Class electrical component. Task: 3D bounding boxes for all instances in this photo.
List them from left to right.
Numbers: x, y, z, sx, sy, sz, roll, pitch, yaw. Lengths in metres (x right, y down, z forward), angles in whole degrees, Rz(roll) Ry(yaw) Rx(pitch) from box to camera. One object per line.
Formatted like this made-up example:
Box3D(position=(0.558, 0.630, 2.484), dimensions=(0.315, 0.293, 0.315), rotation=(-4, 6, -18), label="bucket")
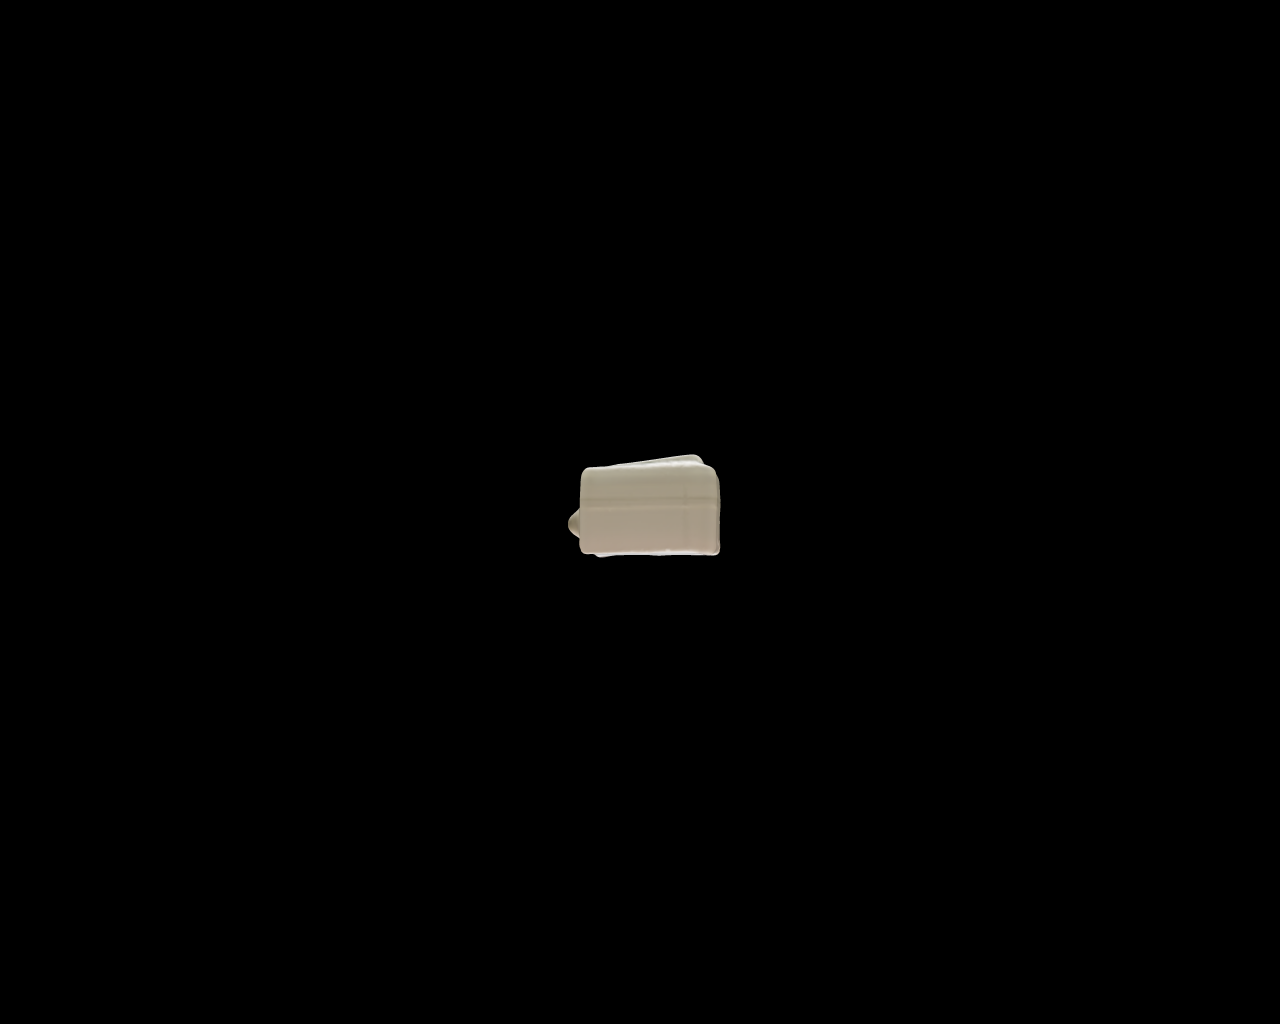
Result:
Box3D(position=(0.001, -0.003, 0.650), dimensions=(0.096, 0.061, 0.061), rotation=(0, -4, 7), label="electrical component")
